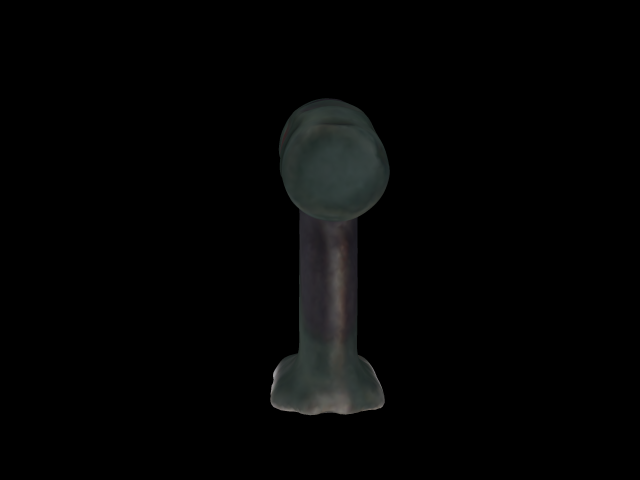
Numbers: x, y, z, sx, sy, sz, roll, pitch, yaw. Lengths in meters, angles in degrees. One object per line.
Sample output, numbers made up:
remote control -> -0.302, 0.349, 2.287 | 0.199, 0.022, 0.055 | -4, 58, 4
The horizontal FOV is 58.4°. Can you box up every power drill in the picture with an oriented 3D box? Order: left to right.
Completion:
power drill -> 0.004, 0.001, 0.400 | 0.075, 0.208, 0.229 | 0, 2, -3
